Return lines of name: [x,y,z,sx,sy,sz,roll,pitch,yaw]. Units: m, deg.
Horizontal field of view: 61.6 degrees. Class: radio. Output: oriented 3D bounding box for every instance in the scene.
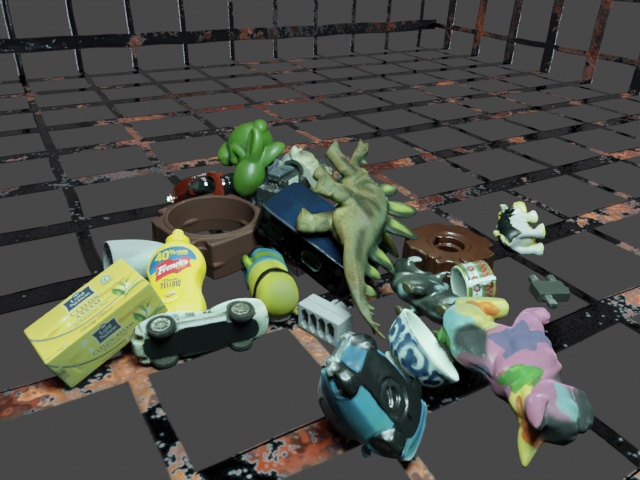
radio: [-0.002,-0.003,0.991,0.230,0.073,0.131,36,40,16]

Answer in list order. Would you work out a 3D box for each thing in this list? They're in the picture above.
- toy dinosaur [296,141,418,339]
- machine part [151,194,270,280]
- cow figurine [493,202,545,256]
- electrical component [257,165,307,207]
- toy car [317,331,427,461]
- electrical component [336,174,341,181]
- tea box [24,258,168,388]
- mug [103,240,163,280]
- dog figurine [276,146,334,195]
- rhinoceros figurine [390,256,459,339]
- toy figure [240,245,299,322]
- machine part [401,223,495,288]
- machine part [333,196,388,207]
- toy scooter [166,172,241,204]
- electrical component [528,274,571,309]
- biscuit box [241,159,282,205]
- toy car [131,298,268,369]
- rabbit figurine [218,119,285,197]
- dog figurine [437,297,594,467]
toy dinosaur: [0.068,-0.035,0.926,0.198,0.105,0.471,24,42,-9]
machine part: [-0.212,-0.015,1.063,0.201,0.087,0.201,-25,39,-37]
cow figurine: [0.412,-0.028,1.146,0.098,0.068,0.167,-2,28,5]
electrical component: [-0.081,-0.089,1.156,0.058,0.134,0.115,17,30,24]
toy car: [0.050,0.198,0.664,0.103,0.161,0.109,-34,14,38]
electrical component: [0.071,-0.124,1.282,0.102,0.045,0.078,26,27,-27]
tea box: [-0.322,0.116,0.779,0.098,0.068,0.169,27,60,39]
mug: [-0.336,0.035,0.982,0.107,0.080,0.110,-4,19,-32]
dog figurine: [-0.026,-0.171,1.279,0.121,0.172,0.190,20,39,10]
rhinoceros figurine: [0.185,0.090,0.906,0.112,0.073,0.191,-16,34,-27]
toy figure: [-0.089,0.066,0.917,0.082,0.089,0.180,-10,33,-10]
machine part: [0.249,0.024,1.049,0.179,0.056,0.179,2,27,-1]
machine part: [0.080,-0.060,1.159,0.079,0.079,0.243,18,28,27]
toy scooter: [-0.270,-0.109,1.227,0.135,0.075,0.184,-17,-2,21]
electrical component: [0.416,0.092,0.968,0.063,0.021,0.094,0,28,-4]
biscuit box: [-0.130,-0.137,1.315,0.063,0.059,0.203,10,30,12]
toy car: [-0.176,0.136,0.800,0.202,0.073,0.056,-9,34,-19]
rabbit figurine: [-0.144,-0.174,1.193,0.121,0.159,0.170,24,44,-29]
dog figurine: [0.250,0.181,0.714,0.192,0.108,0.219,9,32,11]
